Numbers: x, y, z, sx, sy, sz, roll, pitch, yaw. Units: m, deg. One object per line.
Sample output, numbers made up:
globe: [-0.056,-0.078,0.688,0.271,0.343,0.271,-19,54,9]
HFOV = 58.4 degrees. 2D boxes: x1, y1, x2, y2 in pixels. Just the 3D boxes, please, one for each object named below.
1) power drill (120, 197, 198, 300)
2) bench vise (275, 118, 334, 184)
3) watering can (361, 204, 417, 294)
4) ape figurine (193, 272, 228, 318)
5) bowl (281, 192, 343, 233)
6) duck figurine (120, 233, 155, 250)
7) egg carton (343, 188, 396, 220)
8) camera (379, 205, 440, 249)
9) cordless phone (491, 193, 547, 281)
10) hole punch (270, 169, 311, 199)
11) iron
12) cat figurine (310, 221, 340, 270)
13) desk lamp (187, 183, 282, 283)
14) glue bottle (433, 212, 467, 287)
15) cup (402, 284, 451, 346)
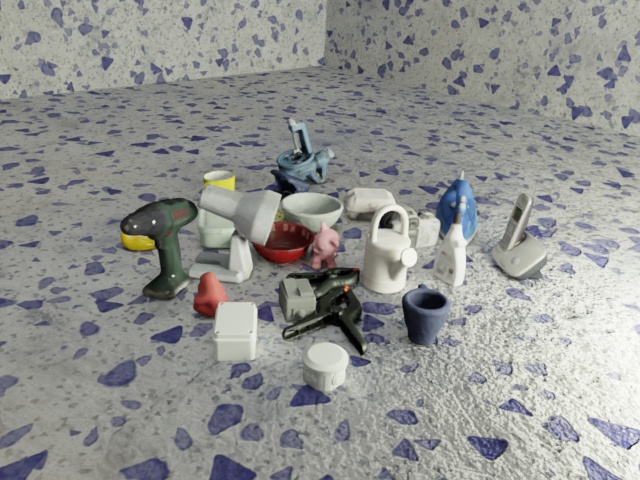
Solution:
power drill: [-0.327,0.013,1.190,0.075,0.208,0.230,10,27,14]
bench vise: [-0.054,-0.287,1.824,0.121,0.220,0.208,21,31,32]
watering can: [0.155,0.015,1.263,0.101,0.194,0.172,-21,35,-41]
ape figurine: [-0.221,0.105,1.148,0.075,0.092,0.078,26,34,38]
bowl: [-0.023,-0.065,1.541,0.167,0.075,0.167,3,26,-1]
duck figurine: [-0.433,-0.026,1.396,0.105,0.086,0.077,-7,28,-20]
egg carton: [0.143,-0.103,1.644,0.150,0.069,0.107,1,26,-5]
camera: [0.223,-0.047,1.504,0.143,0.101,0.136,-7,28,-21]
cordless phone: [0.485,-0.008,1.364,0.094,0.185,0.147,-3,27,-13]
hole punch: [-0.090,-0.171,1.728,0.101,0.091,0.108,-18,33,-37]
iron: [0.381,-0.087,1.561,0.118,0.141,0.258,7,26,8]
cat figurine: [0.012,0.005,1.353,0.067,0.118,0.127,1,26,-5]
desk lamp: [-0.187,-0.017,1.264,0.203,0.214,0.118,5,26,3]
glue bottle: [0.303,0.016,1.303,0.037,0.173,0.077,-14,31,-31]
cup: [0.199,0.147,1.112,0.091,0.095,0.117,3,26,0]
